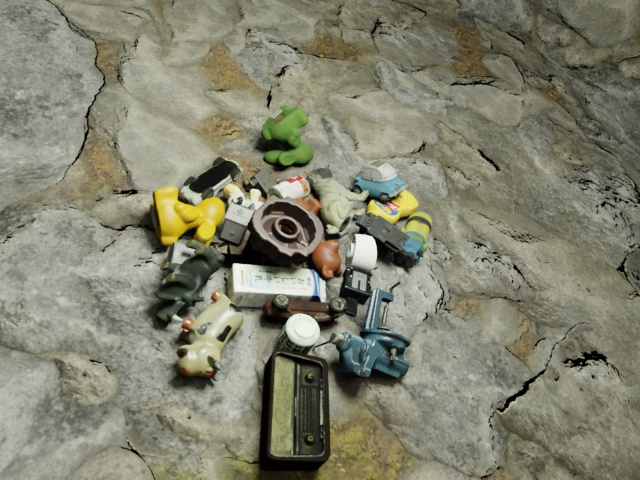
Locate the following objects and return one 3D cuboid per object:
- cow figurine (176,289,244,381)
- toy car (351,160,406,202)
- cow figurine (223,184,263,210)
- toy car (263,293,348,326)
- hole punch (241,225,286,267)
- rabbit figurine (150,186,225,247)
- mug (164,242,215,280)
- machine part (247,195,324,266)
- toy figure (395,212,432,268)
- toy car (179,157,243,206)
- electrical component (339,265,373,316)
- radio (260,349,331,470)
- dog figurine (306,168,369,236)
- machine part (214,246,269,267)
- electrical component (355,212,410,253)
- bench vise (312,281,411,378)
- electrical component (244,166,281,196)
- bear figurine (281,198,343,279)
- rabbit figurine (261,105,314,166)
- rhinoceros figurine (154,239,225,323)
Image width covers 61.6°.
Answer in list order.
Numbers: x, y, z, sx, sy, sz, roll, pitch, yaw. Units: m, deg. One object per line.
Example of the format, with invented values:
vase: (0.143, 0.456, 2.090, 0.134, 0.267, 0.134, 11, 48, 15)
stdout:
cow figurine: (-0.230, 0.209, 1.131, 0.127, 0.085, 0.195, 32, 46, 9)
toy car: (0.167, -0.178, 1.565, 0.109, 0.102, 0.162, -30, 34, -36)
cow figurine: (-0.181, -0.079, 1.391, 0.167, 0.068, 0.098, 21, 54, -6)
toy car: (-0.033, 0.167, 1.245, 0.202, 0.089, 0.053, 8, 51, -20)
hole punch: (-0.116, 0.011, 1.319, 0.142, 0.115, 0.092, 35, 40, 4)
rabbit figurine: (-0.303, -0.054, 1.278, 0.173, 0.122, 0.162, -12, 64, -32)
mug: (-0.293, 0.067, 1.219, 0.107, 0.081, 0.109, 14, 73, -22)
machine part: (-0.080, -0.021, 1.244, 0.179, 0.056, 0.179, 15, 49, -18)
toy figure: (0.267, -0.004, 1.513, 0.082, 0.089, 0.180, 36, 45, -4)
toy car: (-0.283, -0.154, 1.411, 0.074, 0.056, 0.202, 33, 46, 11)
electrical component: (0.088, 0.129, 1.357, 0.075, 0.047, 0.119, 21, 47, -7)
radio: (-0.050, 0.348, 1.103, 0.131, 0.073, 0.230, 12, 51, -15)
dog figurine: (0.015, -0.109, 1.492, 0.191, 0.121, 0.172, 30, 43, 20)
machine part: (-0.190, 0.049, 1.277, 0.139, 0.084, 0.039, 12, 49, -3)
electrical component: (0.161, -0.022, 1.450, 0.134, 0.115, 0.058, 33, 83, -7)
bench vise: (0.122, 0.210, 1.246, 0.223, 0.129, 0.240, 22, 65, -16)
electrical component: (-0.162, -0.164, 1.482, 0.078, 0.045, 0.102, 52, 48, -18)
bear figurine: (-0.005, -0.001, 1.366, 0.196, 0.132, 0.120, 42, 21, 19)
rabbit figurine: (-0.081, -0.278, 1.545, 0.159, 0.121, 0.170, -50, 125, -20)
rhinoceros figurine: (-0.287, 0.090, 1.154, 0.190, 0.112, 0.073, -52, 39, -9)
